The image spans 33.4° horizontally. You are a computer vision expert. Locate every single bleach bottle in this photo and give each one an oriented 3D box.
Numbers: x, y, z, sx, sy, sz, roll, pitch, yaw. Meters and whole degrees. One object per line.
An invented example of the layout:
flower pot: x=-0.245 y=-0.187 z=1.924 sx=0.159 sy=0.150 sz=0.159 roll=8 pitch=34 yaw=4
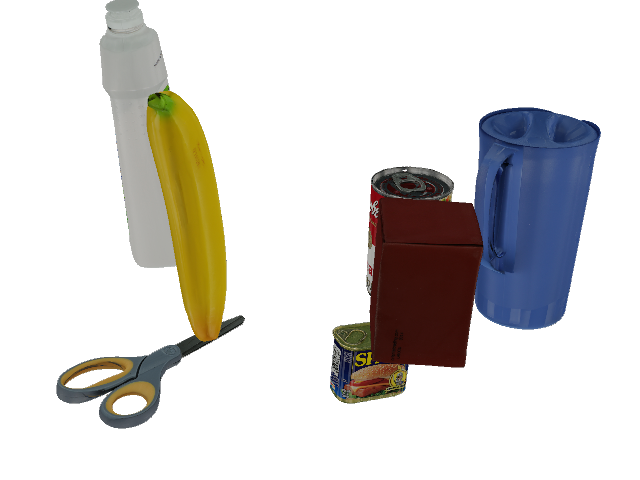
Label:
bleach bottle: x=-0.158 y=-0.101 z=0.969 sx=0.068 sy=0.251 sz=0.102 roll=-5 pitch=36 yaw=-1

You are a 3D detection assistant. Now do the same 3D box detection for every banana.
banana: x=-0.093 y=-0.025 z=0.734 sx=0.037 sy=0.198 sz=0.069 roll=0 pitch=34 yaw=14

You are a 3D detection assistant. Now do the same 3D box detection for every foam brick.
foam brick: x=0.055 y=0.022 z=0.574 sx=0.053 sy=0.078 sz=0.051 roll=4 pitch=31 yaw=0

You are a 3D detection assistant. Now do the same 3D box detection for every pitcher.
pitcher: x=0.234 y=-0.020 z=1.226 sx=0.149 sy=0.243 sz=0.145 roll=-1 pitch=26 yaw=-5

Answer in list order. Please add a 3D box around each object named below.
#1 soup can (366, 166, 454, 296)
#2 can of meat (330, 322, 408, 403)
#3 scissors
soup can: x=0.074 y=-0.003 z=0.893 sx=0.068 sy=0.102 sz=0.068 roll=1 pitch=26 yaw=-1
can of meat: x=0.063 y=0.153 z=1.348 sx=0.102 sy=0.084 sz=0.057 roll=-6 pitch=27 yaw=-22
scissors: x=-0.131 y=0.115 z=0.941 sx=0.201 sy=0.016 sz=0.096 roll=-13 pitch=37 yaw=-32
